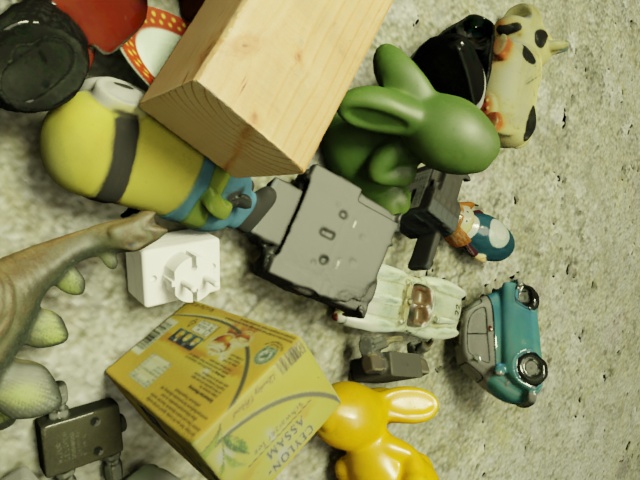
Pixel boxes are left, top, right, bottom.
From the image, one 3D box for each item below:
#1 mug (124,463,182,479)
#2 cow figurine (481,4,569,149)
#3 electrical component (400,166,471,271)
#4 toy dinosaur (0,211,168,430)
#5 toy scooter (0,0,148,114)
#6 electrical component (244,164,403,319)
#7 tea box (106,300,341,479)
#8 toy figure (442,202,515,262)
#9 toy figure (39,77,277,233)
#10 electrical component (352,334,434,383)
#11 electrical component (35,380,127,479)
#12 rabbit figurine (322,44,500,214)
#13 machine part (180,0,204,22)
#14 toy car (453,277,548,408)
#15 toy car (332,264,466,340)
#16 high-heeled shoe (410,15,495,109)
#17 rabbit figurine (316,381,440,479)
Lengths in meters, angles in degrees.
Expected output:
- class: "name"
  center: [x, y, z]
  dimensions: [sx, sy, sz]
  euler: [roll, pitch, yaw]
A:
- class: "mug"
  center: [-0.140, 0.244, 0.425]
  dimensions: [0.109, 0.081, 0.107]
  euler: [52, 53, -23]
- class: "cow figurine"
  center: [0.256, -0.214, 0.702]
  dimensions: [0.127, 0.086, 0.194]
  euler: [13, 83, -32]
- class: "electrical component"
  center: [0.114, -0.028, 0.599]
  dimensions: [0.047, 0.075, 0.119]
  euler: [35, 68, -25]
- class: "toy dinosaur"
  center: [-0.287, 0.109, 0.284]
  dimensions: [0.471, 0.105, 0.198]
  euler: [-31, 115, -28]
- class: "toy scooter"
  center: [-0.171, -0.170, 0.354]
  dimensions: [0.184, 0.135, 0.075]
  euler: [-44, 149, -7]
- class: "electrical component"
  center: [-0.001, -0.002, 0.508]
  dimensions: [0.134, 0.058, 0.115]
  euler: [26, 74, -16]
- class: "tea box"
  center: [-0.079, 0.110, 0.404]
  dimensions: [0.098, 0.170, 0.068]
  euler: [-41, 118, -27]
- class: "toy figure"
  center: [0.189, -0.016, 0.684]
  dimensions: [0.154, 0.058, 0.064]
  euler: [22, 41, -36]
- class: "toy figure"
  center: [-0.118, -0.053, 0.414]
  dimensions: [0.180, 0.082, 0.089]
  euler: [32, 58, -43]
- class: "electrical component"
  center: [0.080, 0.132, 0.596]
  dimensions: [0.102, 0.078, 0.045]
  euler: [11, 66, -33]
- class: "electrical component"
  center: [-0.184, 0.151, 0.418]
  dimensions: [0.063, 0.021, 0.094]
  euler: [-10, 99, -38]
- class: "rabbit figurine"
  center: [0.088, -0.109, 0.519]
  dimensions: [0.159, 0.170, 0.121]
  euler: [46, 65, -32]
- class: "machine part"
  center: [-0.048, -0.287, 0.452]
  dimensions: [0.201, 0.087, 0.200]
  euler: [-10, 99, -39]
- class: "toy car"
  center: [0.225, 0.130, 0.690]
  dimensions: [0.103, 0.109, 0.161]
  euler: [0, 73, 4]
- class: "toy car"
  center: [0.092, 0.071, 0.610]
  dimensions: [0.201, 0.056, 0.073]
  euler: [15, 84, -39]
- class: "high-heeled shoe"
  center: [0.158, -0.205, 0.558]
  dimensions: [0.086, 0.249, 0.145]
  euler: [32, 93, 2]
- class: "rabbit figurine"
  center: [0.060, 0.218, 0.566]
  dimensions: [0.162, 0.122, 0.173]
  euler: [-38, 97, -34]
